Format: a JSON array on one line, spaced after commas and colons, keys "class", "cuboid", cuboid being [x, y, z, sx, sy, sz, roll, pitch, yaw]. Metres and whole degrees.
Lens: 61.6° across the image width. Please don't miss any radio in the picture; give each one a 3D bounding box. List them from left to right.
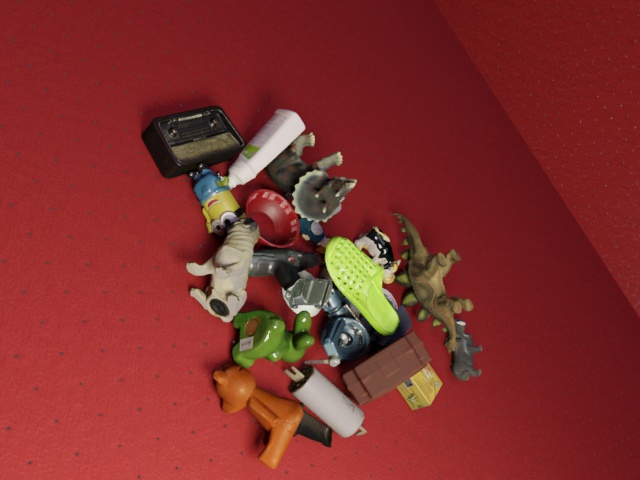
[{"class": "radio", "cuboid": [-0.299, -0.238, 1.284, 0.229, 0.073, 0.131, -30, 88, -50]}]

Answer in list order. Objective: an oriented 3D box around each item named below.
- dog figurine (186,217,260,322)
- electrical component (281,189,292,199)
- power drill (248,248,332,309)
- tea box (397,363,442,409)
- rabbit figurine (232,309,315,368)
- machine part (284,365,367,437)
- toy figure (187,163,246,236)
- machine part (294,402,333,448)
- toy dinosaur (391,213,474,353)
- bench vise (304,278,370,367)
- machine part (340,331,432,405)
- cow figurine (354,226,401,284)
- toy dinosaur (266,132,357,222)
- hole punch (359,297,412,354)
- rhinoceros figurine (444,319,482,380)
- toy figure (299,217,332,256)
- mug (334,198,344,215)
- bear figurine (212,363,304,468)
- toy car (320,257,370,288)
[{"class": "dog figurine", "cuboid": [-0.182, 0.061, 1.167, 0.121, 0.172, 0.190, 16, 37, 18]}, {"class": "electrical component", "cuboid": [-0.089, -0.150, 1.471, 0.063, 0.021, 0.094, 43, 43, -14]}, {"class": "power drill", "cuboid": [-0.055, 0.077, 1.250, 0.232, 0.086, 0.207, 4, 26, -34]}, {"class": "tea box", "cuboid": [0.241, 0.351, 1.433, 0.169, 0.068, 0.098, 57, 41, -2]}, {"class": "rabbit figurine", "cuboid": [-0.085, 0.208, 1.167, 0.170, 0.159, 0.121, 35, 34, -45]}, {"class": "machine part", "cuboid": [0.016, 0.360, 1.201, 0.243, 0.079, 0.079, 44, 42, -12]}, {"class": "toy figure", "cuboid": [-0.234, -0.091, 1.249, 0.089, 0.082, 0.180, -22, 79, -47]}, {"class": "machine part", "cuboid": [-0.029, 0.401, 1.164, 0.139, 0.039, 0.084, 37, 39, -19]}, {"class": "toy dinosaur", "cuboid": [0.308, 0.101, 1.559, 0.105, 0.198, 0.471, 12, 57, -38]}, {"class": "bench vise", "cuboid": [0.043, 0.209, 1.278, 0.241, 0.129, 0.223, -57, 129, -67]}, {"class": "machine part", "cuboid": [0.152, 0.300, 1.251, 0.201, 0.201, 0.087, -31, 79, -7]}, {"class": "cow figurine", "cuboid": [0.182, 0.042, 1.553, 0.167, 0.098, 0.068, 54, 34, -3]}, {"class": "toy dinosaur", "cuboid": [-0.062, -0.180, 1.400, 0.405, 0.131, 0.192, 33, 51, 31]}, {"class": "hole punch", "cuboid": [0.180, 0.225, 1.389, 0.142, 0.092, 0.115, -44, 115, -16]}, {"class": "rhinoceros figurine", "cuboid": [0.428, 0.333, 1.630, 0.112, 0.073, 0.190, 21, 53, -20]}, {"class": "toy figure", "cuboid": [-0.004, -0.003, 1.435, 0.064, 0.058, 0.154, -45, 103, -9]}, {"class": "mug", "cuboid": [0.020, -0.103, 1.489, 0.107, 0.109, 0.081, -6, 68, -60]}, {"class": "bear figurine", "cuboid": [-0.137, 0.335, 1.060, 0.196, 0.120, 0.132, 26, 88, 3]}, {"class": "toy car", "cuboid": [0.084, 0.094, 1.458, 0.202, 0.053, 0.089, 0, 55, -40]}]
